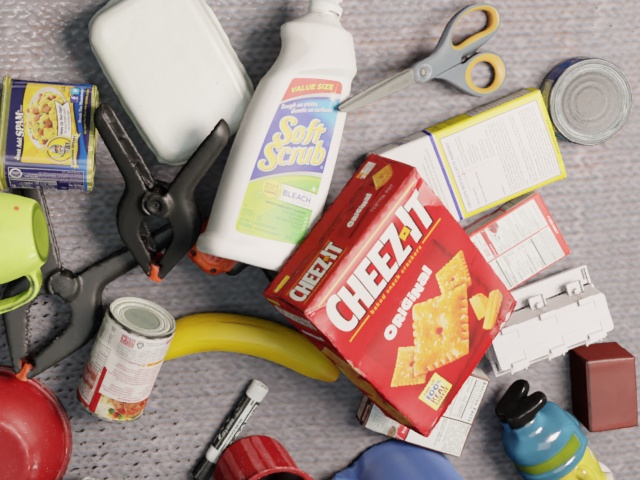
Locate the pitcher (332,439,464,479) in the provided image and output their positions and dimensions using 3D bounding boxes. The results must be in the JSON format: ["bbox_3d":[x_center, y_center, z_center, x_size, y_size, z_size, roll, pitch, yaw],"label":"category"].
[{"bbox_3d":[0.116,0.287,1.002,0.149,0.243,0.145,-23,101,-8],"label":"pitcher"}]

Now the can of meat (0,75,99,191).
[{"bbox_3d":[-0.245,-0.095,0.966,0.084,0.057,0.102,2,70,-10],"label":"can of meat"}]

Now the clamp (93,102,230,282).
[{"bbox_3d":[-0.154,-0.045,0.964,0.120,0.039,0.172,19,116,6],"label":"clamp"}]

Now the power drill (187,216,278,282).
[{"bbox_3d":[-0.007,0.001,1.028,0.187,0.057,0.184,43,91,-11],"label":"power drill"}]

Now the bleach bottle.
[{"bbox_3d":[-0.031,-0.099,0.952,0.102,0.068,0.251,15,88,-21],"label":"bleach bottle"}]

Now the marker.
[{"bbox_3d":[-0.092,0.195,1.075,0.020,0.020,0.121,32,96,-11],"label":"marker"}]

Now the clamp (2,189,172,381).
[{"bbox_3d":[-0.250,0.031,1.015,0.164,0.036,0.210,31,93,-10],"label":"clamp"}]

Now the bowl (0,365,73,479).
[{"bbox_3d":[-0.324,0.205,1.033,0.162,0.055,0.162,-1,102,-6],"label":"bowl"}]

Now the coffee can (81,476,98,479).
[{"bbox_3d":[-0.252,0.314,1.039,0.140,0.103,0.103,-39,103,2],"label":"coffee can"}]

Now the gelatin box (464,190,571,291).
[{"bbox_3d":[0.193,0.003,1.062,0.089,0.030,0.073,-32,104,1],"label":"gelatin box"}]

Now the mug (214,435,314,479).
[{"bbox_3d":[-0.046,0.247,1.053,0.117,0.082,0.093,10,104,-24],"label":"mug"}]

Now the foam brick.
[{"bbox_3d":[0.289,0.149,1.091,0.051,0.053,0.078,-8,103,-5],"label":"foam brick"}]

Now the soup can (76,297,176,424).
[{"bbox_3d":[-0.184,0.114,1.013,0.068,0.068,0.102,20,112,-10],"label":"soup can"}]

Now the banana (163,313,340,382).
[{"bbox_3d":[-0.075,0.104,1.053,0.197,0.037,0.070,5,130,-4],"label":"banana"}]

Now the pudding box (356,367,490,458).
[{"bbox_3d":[0.104,0.161,1.080,0.113,0.039,0.090,18,98,-12],"label":"pudding box"}]

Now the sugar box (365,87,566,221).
[{"bbox_3d":[0.141,-0.072,1.034,0.176,0.048,0.093,-21,103,2],"label":"sugar box"}]

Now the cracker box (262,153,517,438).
[{"bbox_3d":[0.073,0.054,0.968,0.164,0.072,0.213,-53,129,-14],"label":"cracker box"}]

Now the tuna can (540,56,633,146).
[{"bbox_3d":[0.259,-0.135,1.039,0.086,0.034,0.086,-1,102,-6],"label":"tuna can"}]

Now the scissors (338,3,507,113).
[{"bbox_3d":[0.107,-0.144,0.992,0.201,0.016,0.096,-43,117,-21],"label":"scissors"}]
